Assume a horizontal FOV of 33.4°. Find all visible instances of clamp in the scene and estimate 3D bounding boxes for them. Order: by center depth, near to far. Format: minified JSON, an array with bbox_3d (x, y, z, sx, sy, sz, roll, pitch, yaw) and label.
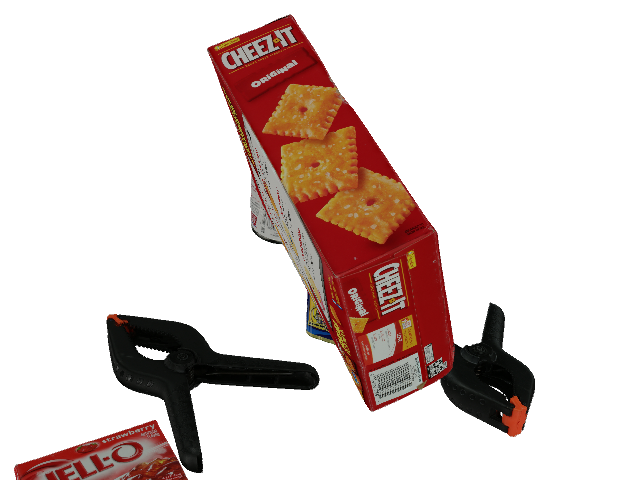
[{"bbox_3d":[0.141,0.104,0.928,0.120,0.039,0.172,-15,36,-22],"label":"clamp"},{"bbox_3d":[-0.117,0.120,0.993,0.164,0.036,0.210,-24,42,-37],"label":"clamp"}]

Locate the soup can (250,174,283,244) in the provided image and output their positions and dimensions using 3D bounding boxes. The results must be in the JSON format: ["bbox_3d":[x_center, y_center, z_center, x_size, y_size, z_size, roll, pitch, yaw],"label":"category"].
[{"bbox_3d":[-0.027,-0.055,0.927,0.068,0.102,0.068,2,29,-1],"label":"soup can"}]

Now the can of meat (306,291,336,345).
[{"bbox_3d":[0.033,0.070,1.177,0.102,0.084,0.057,16,28,27],"label":"can of meat"}]

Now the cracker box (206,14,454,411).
[{"bbox_3d":[0.009,-0.020,0.704,0.072,0.214,0.164,-24,-37,-6],"label":"cracker box"}]

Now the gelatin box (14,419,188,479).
[{"bbox_3d":[-0.124,0.144,0.611,0.089,0.030,0.073,-15,27,-19],"label":"gelatin box"}]
